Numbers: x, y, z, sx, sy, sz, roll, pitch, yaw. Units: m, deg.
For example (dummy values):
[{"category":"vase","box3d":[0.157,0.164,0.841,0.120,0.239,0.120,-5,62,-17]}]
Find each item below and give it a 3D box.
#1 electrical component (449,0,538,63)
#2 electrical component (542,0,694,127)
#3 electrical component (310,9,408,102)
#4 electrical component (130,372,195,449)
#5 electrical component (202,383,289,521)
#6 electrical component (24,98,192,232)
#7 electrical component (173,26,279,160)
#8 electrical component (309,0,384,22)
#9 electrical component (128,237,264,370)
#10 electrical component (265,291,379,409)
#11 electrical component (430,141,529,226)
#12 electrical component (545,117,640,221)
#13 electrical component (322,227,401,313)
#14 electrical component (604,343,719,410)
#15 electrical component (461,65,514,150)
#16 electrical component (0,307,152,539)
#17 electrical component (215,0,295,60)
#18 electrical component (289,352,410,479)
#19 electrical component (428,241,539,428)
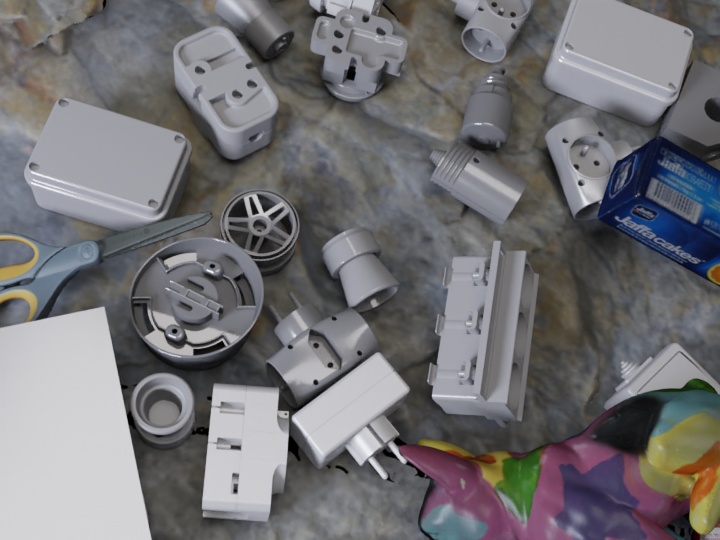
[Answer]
[{"category":"electrical component","box3d":[0.110,-0.235,0.956,0.079,0.044,0.077,29,67,4]},{"category":"electrical component","box3d":[0.227,-0.186,0.946,0.113,0.057,0.078,21,67,1]},{"category":"electrical component","box3d":[-0.003,-0.179,0.911,0.078,0.057,0.058,15,67,-2]},{"category":"electrical component","box3d":[-0.142,0.103,0.778,0.045,0.055,0.045,3,68,-7]},{"category":"electrical component","box3d":[-0.082,0.132,0.777,0.056,0.050,0.089,5,67,-6]},{"category":"electrical component","box3d":[-0.195,-0.079,0.843,0.113,0.057,0.078,17,67,-1]},{"category":"electrical component","box3d":[-0.110,-0.142,0.879,0.054,0.059,0.095,-29,75,-18]},{"category":"electrical component","box3d":[-0.009,-0.245,0.933,0.057,0.058,0.078,19,28,2]},{"category":"electrical component","box3d":[-0.123,0.026,0.807,0.099,0.064,0.099,3,68,-7]},{"category":"electrical component","box3d":[-0.039,0.052,0.819,0.077,0.043,0.079,-32,76,-19]},{"category":"electrical component","box3d":[0.094,-0.075,0.890,0.081,0.043,0.043,32,67,6]},{"category":"electrical component","box3d":[0.206,-0.089,0.910,0.079,0.044,0.077,-11,70,-12]},{"category":"electrical component","box3d":[0.000,0.000,0.845,0.045,0.045,0.055,-24,73,-16]},{"category":"electrical component","box3d":[0.240,0.103,0.828,0.062,0.061,0.096,-39,78,-20]},{"category":"electrical component","box3d":[0.112,-0.140,0.920,0.040,0.040,0.078,15,67,-2]},{"category":"electrical component","box3d":[-0.212,0.132,0.753,0.105,0.060,0.186,-12,70,-12]},{"category":"electrical component","box3d":[-0.088,-0.213,0.922,0.044,0.044,0.065,-38,82,-20]},{"category":"electrical component","box3d":[0.003,0.119,0.796,0.083,0.047,0.075,-36,76,-19]},{"category":"electrical component","box3d":[0.095,0.050,0.824,0.063,0.078,0.121,0,65,24]}]
